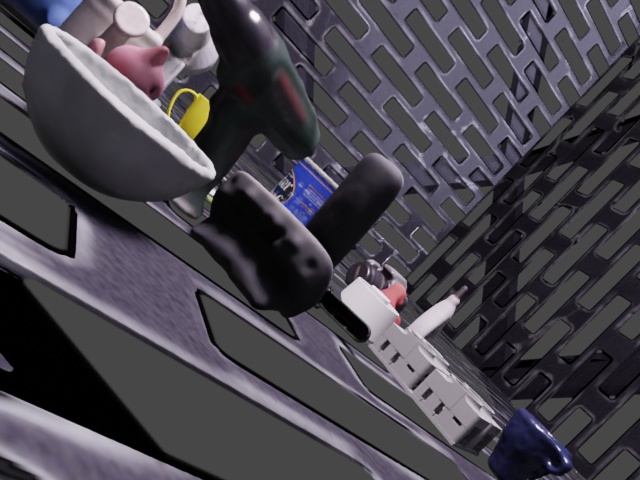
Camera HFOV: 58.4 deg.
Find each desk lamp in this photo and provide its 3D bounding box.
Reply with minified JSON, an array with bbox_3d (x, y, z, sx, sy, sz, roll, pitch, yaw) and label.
[{"bbox_3d":[-0.282,-0.355,1.101,0.118,0.213,0.203,43,4,-13],"label":"desk lamp"}]

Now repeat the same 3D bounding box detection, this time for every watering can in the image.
[{"bbox_3d":[-0.242,-0.264,0.708,0.172,0.194,0.101,47,5,39],"label":"watering can"}]

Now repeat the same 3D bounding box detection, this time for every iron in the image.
[{"bbox_3d":[-0.363,-0.356,0.841,0.119,0.141,0.258,42,4,-16],"label":"iron"}]

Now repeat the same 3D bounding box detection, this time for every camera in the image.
[{"bbox_3d":[0.116,0.088,1.253,0.137,0.100,0.142,40,5,-40],"label":"camera"}]

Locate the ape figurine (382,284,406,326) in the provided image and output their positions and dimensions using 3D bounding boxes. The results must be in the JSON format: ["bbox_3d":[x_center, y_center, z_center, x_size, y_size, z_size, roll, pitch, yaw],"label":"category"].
[{"bbox_3d":[0.126,0.122,1.076,0.076,0.092,0.077,41,5,-28],"label":"ape figurine"}]

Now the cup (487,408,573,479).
[{"bbox_3d":[0.280,0.298,0.772,0.092,0.095,0.117,43,4,-14],"label":"cup"}]

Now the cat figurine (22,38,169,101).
[{"bbox_3d":[-0.201,-0.157,0.560,0.067,0.117,0.128,44,4,8],"label":"cat figurine"}]

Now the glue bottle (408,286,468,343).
[{"bbox_3d":[0.214,0.150,1.069,0.037,0.173,0.078,46,5,29],"label":"glue bottle"}]

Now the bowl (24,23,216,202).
[{"bbox_3d":[-0.167,-0.083,0.452,0.167,0.074,0.167,43,4,-3],"label":"bowl"}]

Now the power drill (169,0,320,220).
[{"bbox_3d":[-0.106,-0.133,0.605,0.231,0.208,0.075,39,6,-48],"label":"power drill"}]

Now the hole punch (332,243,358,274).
[{"bbox_3d":[0.011,0.004,1.154,0.101,0.091,0.109,45,4,18],"label":"hole punch"}]

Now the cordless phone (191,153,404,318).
[{"bbox_3d":[-0.019,-0.030,0.566,0.147,0.185,0.094,45,4,13],"label":"cordless phone"}]
